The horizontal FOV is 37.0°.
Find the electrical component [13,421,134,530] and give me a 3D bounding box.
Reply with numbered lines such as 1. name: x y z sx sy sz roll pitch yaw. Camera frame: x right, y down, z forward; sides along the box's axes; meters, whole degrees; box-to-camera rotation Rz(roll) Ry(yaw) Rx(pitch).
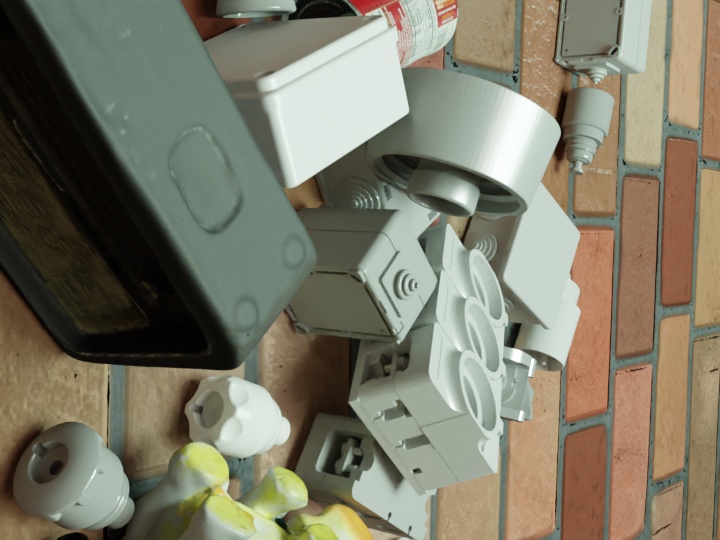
1. electrical component: -0.134 0.106 0.524 0.048 0.048 0.062 -65 145 -25

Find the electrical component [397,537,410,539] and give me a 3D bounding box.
1. electrical component: 0.048 0.214 0.747 0.048 0.062 0.048 -5 97 -52

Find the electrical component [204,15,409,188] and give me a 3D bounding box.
1. electrical component: -0.049 -0.089 0.563 0.109 0.109 0.056 -38 125 -43

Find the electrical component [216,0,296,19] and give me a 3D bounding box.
1. electrical component: -0.059 -0.169 0.593 0.045 0.045 0.055 -15 105 -50

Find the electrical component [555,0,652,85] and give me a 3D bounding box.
1. electrical component: 0.209 -0.203 0.917 0.061 0.062 0.096 10 85 -52

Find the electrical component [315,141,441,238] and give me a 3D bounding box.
1. electrical component: 0.019 -0.068 0.697 0.100 0.048 0.099 -45 126 -40

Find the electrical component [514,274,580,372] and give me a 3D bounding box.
1. electrical component: 0.158 0.038 0.888 0.043 0.043 0.081 44 60 -44

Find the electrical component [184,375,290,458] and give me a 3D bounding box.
1. electrical component: -0.065 0.085 0.609 0.062 0.043 0.043 29 71 -50

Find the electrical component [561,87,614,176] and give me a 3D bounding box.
1. electrical component: 0.192 -0.119 0.920 0.040 0.040 0.078 27 72 -49

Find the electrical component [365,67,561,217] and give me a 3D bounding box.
1. electrical component: 0.055 -0.065 0.619 0.108 0.108 0.060 29 77 -49

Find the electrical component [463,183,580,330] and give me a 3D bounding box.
1. electrical component: 0.122 -0.013 0.833 0.100 0.048 0.099 42 61 -45

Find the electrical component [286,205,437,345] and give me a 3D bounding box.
1. electrical component: 0.000 0.000 0.641 0.061 0.096 0.061 -56 133 -33

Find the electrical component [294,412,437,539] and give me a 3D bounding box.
1. electrical component: 0.004 0.132 0.690 0.089 0.056 0.050 43 60 -44

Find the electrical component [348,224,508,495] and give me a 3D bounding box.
1. electrical component: 0.051 0.052 0.685 0.089 0.062 0.150 56 27 -29
